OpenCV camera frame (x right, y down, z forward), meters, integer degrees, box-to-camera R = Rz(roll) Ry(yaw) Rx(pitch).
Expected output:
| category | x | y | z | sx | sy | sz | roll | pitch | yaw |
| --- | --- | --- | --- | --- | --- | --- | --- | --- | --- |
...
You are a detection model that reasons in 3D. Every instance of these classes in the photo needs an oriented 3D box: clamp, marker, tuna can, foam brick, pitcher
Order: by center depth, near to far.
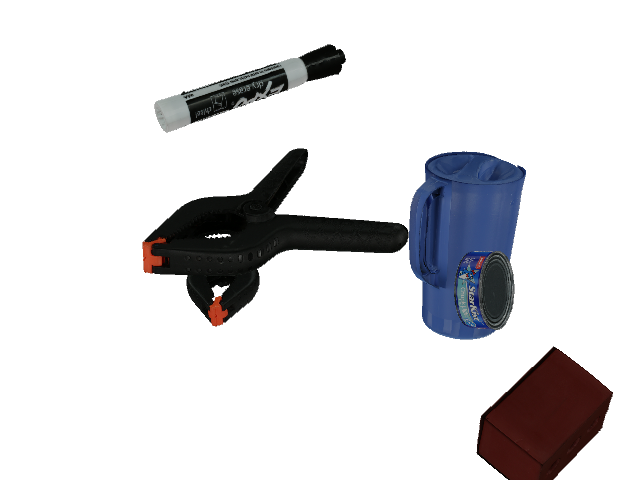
| category | x | y | z | sx | sy | sz | roll | pitch | yaw |
| --- | --- | --- | --- | --- | --- | --- | --- | --- | --- |
| marker | -0.039 | -0.092 | 0.635 | 0.121 | 0.020 | 0.020 | -22 | 7 | -19 |
| foam brick | 0.149 | 0.122 | 0.713 | 0.078 | 0.053 | 0.051 | -38 | 58 | -24 |
| clamp | -0.055 | -0.019 | 0.891 | 0.209 | 0.036 | 0.165 | -14 | 36 | -23 |
| tuna can | 0.178 | 0.054 | 1.160 | 0.034 | 0.086 | 0.086 | 1 | 0 | 34 |
| clamp | -0.095 | 0.026 | 1.180 | 0.120 | 0.039 | 0.171 | -11 | 40 | 1 |
| pitcher | 0.192 | 0.010 | 1.452 | 0.149 | 0.243 | 0.145 | 4 | 23 | 4 |
